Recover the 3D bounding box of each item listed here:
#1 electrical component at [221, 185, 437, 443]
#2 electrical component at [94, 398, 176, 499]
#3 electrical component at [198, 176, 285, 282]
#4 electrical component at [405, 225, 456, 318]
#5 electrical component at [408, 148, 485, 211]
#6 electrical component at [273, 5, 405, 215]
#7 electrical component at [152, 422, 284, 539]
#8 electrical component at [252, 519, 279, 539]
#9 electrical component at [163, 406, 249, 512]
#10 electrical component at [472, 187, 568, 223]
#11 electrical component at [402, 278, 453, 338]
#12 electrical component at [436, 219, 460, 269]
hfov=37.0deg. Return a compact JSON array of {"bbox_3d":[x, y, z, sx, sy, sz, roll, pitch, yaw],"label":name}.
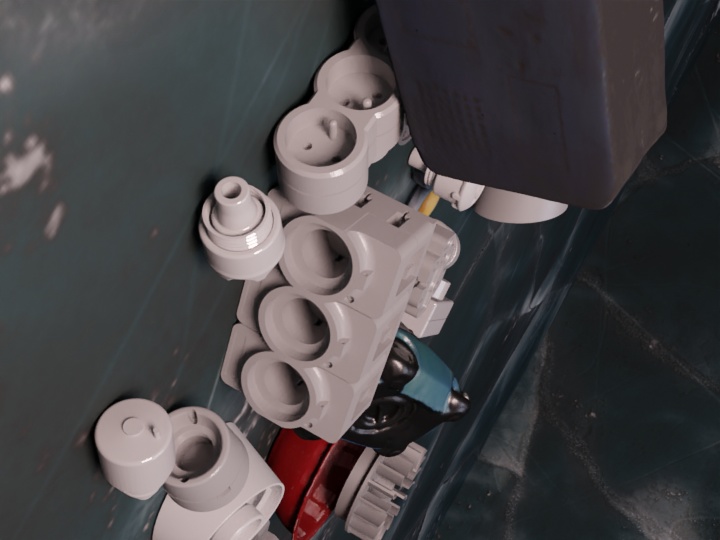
[{"bbox_3d":[-0.024,0.023,0.670,0.062,0.089,0.150,-41,154,-54],"label":"electrical component"},{"bbox_3d":[-0.120,0.102,0.582,0.040,0.040,0.078,-52,162,-34],"label":"electrical component"},{"bbox_3d":[-0.062,-0.024,0.552,0.043,0.043,0.062,-56,163,-24],"label":"electrical component"},{"bbox_3d":[0.038,-0.007,0.893,0.058,0.057,0.078,-38,152,-58],"label":"electrical component"},{"bbox_3d":[0.069,-0.079,0.860,0.048,0.062,0.048,-55,164,-25],"label":"electrical component"},{"bbox_3d":[0.000,-0.087,0.632,0.138,0.052,0.073,-57,164,-25],"label":"electrical component"},{"bbox_3d":[-0.102,0.165,0.756,0.099,0.064,0.099,-42,160,-19],"label":"electrical component"},{"bbox_3d":[-0.101,0.232,0.844,0.057,0.058,0.078,-49,161,-50],"label":"electrical component"},{"bbox_3d":[-0.099,0.113,0.651,0.055,0.055,0.047,-57,161,-20],"label":"electrical component"},{"bbox_3d":[0.174,-0.087,1.143,0.099,0.099,0.064,-42,149,-53],"label":"electrical component"},{"bbox_3d":[0.064,0.021,1.048,0.075,0.047,0.083,-64,165,6],"label":"electrical component"},{"bbox_3d":[0.067,-0.022,0.987,0.045,0.045,0.055,-63,166,2],"label":"electrical component"}]
